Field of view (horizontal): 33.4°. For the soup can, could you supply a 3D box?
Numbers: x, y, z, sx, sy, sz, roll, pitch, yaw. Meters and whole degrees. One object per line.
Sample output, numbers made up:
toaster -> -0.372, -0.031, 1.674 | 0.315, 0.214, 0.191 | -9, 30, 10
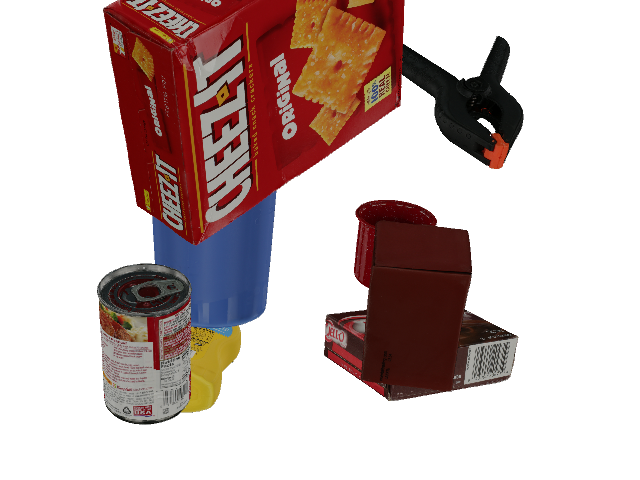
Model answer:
soup can -> -0.130, 0.078, 0.799 | 0.068, 0.102, 0.068 | 3, 30, -2

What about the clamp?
clamp -> 0.126, -0.132, 0.972 | 0.120, 0.039, 0.171 | -3, 44, -1

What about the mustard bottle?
mustard bottle -> -0.140, 0.115, 1.179 | 0.096, 0.058, 0.191 | 8, 25, 7

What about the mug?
mug -> 0.094, 0.009, 1.229 | 0.117, 0.081, 0.093 | 3, 25, -5

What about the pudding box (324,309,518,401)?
pudding box -> 0.072, 0.077, 0.779 | 0.113, 0.039, 0.090 | -3, 18, -31

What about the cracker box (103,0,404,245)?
cracker box -> -0.033, -0.119, 0.724 | 0.072, 0.164, 0.213 | 33, 54, 29

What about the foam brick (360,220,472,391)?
foam brick -> 0.051, 0.035, 0.585 | 0.053, 0.078, 0.051 | 7, 31, 3

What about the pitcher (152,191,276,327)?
pitcher -> -0.097, -0.047, 1.037 | 0.149, 0.243, 0.145 | -2, 15, -17
